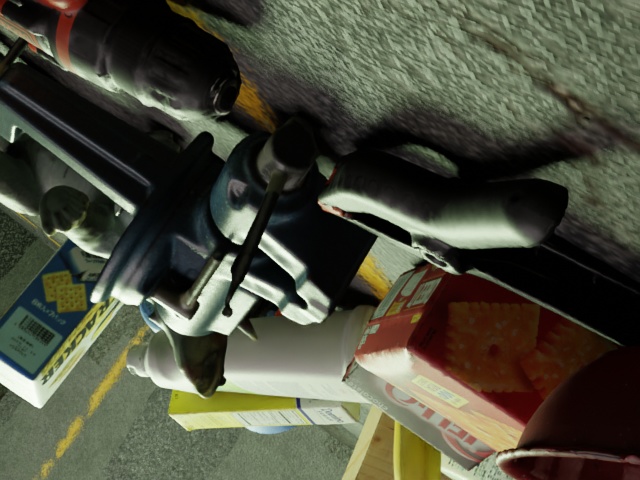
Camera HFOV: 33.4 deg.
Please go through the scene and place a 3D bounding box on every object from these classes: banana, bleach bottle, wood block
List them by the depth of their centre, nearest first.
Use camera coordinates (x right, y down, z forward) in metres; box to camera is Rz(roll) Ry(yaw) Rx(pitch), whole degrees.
[{"bbox_3d":[0.076,0.166,0.860,0.037,0.070,0.197,9,-154,1],"label":"banana"},{"bbox_3d":[-0.058,0.099,0.903,0.251,0.068,0.102,-3,155,26],"label":"bleach bottle"},{"bbox_3d":[0.136,0.238,1.035,0.206,0.090,0.091,24,168,-1],"label":"wood block"}]

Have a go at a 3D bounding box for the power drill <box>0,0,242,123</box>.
[{"bbox_3d":[-0.128,-0.129,0.439,0.185,0.057,0.187,30,168,23],"label":"power drill"}]

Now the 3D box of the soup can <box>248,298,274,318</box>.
[{"bbox_3d":[-0.088,0.028,0.961,0.102,0.068,0.068,33,169,9],"label":"soup can"}]

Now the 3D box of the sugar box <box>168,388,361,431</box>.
[{"bbox_3d":[-0.047,0.122,0.979,0.176,0.093,0.048,-9,145,25],"label":"sugar box"}]

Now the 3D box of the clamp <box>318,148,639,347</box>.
[{"bbox_3d":[0.058,-0.009,0.452,0.172,0.039,0.120,21,162,36],"label":"clamp"}]

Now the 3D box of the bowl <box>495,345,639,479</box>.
[{"bbox_3d":[0.156,0.083,0.437,0.162,0.055,0.162,13,162,4],"label":"bowl"}]

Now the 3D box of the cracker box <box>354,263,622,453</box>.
[{"bbox_3d":[0.131,0.095,0.589,0.213,0.072,0.164,35,169,-3],"label":"cracker box"}]

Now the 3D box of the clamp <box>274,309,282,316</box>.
[{"bbox_3d":[0.048,0.120,1.028,0.210,0.036,0.164,30,168,4],"label":"clamp"}]

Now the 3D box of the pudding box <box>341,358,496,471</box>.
[{"bbox_3d":[0.084,0.096,0.715,0.113,0.039,0.090,37,135,-1],"label":"pudding box"}]

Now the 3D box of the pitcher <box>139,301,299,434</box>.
[{"bbox_3d":[-0.081,0.103,1.147,0.145,0.149,0.242,52,179,40],"label":"pitcher"}]
